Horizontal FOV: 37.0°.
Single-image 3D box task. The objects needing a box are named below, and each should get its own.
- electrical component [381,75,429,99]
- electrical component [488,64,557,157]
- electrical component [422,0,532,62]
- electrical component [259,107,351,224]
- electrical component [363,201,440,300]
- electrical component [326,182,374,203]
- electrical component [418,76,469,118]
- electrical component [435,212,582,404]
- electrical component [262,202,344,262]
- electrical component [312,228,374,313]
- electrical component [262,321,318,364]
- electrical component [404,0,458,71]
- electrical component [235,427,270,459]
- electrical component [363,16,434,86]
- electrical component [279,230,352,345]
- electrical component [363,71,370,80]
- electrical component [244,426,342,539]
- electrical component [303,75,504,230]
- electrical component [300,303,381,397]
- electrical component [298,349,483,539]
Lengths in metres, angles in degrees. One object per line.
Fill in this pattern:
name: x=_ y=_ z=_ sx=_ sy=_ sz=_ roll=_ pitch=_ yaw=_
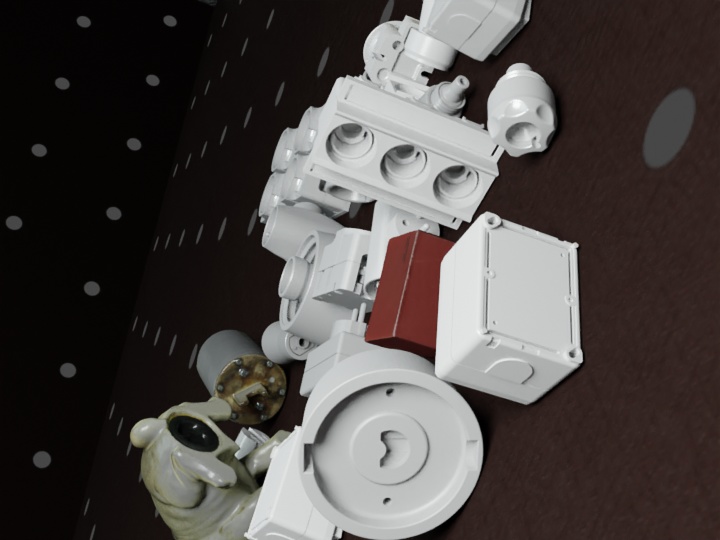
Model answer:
electrical component: x=0.038 y=-0.128 z=0.934 sx=0.081 sy=0.042 sz=0.063 roll=-103 pitch=30 yaw=-62
electrical component: x=0.103 y=-0.106 z=0.686 sx=0.043 sy=0.043 sz=0.062 roll=124 pitch=159 yaw=-45
electrical component: x=0.096 y=-0.214 z=0.806 sx=0.062 sy=0.061 sz=0.096 roll=-43 pitch=25 yaw=60
electrical component: x=-0.056 y=-0.108 z=1.189 sx=0.186 sy=0.060 sz=0.105 roll=161 pitch=126 yaw=-70
electrical component: x=0.036 y=-0.024 z=0.822 sx=0.079 sy=0.043 sz=0.077 roll=132 pitch=152 yaw=-55
electrical component: x=-0.004 y=-0.094 z=1.015 sx=0.055 sy=0.055 sz=0.047 roll=149 pitch=133 yaw=-67
electrical component: x=0.067 y=-0.132 z=0.852 sx=0.061 sy=0.035 sz=0.035 roll=136 pitch=149 yaw=-54
electrical component: x=0.080 y=0.018 z=0.594 sx=0.061 sy=0.062 sz=0.096 roll=128 pitch=155 yaw=-50
electrical component: x=-0.055 y=-0.042 z=1.084 sx=0.079 sy=0.077 sz=0.044 roll=-94 pitch=27 yaw=-55
electrical component: x=0.000 y=0.000 z=0.903 sx=0.089 sy=0.050 sz=0.055 roll=160 pitch=126 yaw=-70
electrical component: x=-0.068 y=0.072 z=1.071 sx=0.065 sy=0.044 sz=0.044 roll=-9 pitch=64 yaw=67
electrical component: x=0.066 y=-0.202 z=0.911 sx=0.045 sy=0.045 sz=0.055 roll=-114 pitch=44 yaw=-67
electrical component: x=-0.116 y=0.190 z=1.107 sx=0.046 sy=0.040 sz=0.040 roll=-64 pitch=17 yaw=10
electrical component: x=0.035 y=-0.195 z=0.988 sx=0.057 sy=0.058 sz=0.078 roll=-110 pitch=41 yaw=-61
electrical component: x=-0.041 y=0.014 z=1.007 sx=0.108 sy=0.060 sz=0.108 roll=-162 pitch=90 yaw=-74
electrical component: x=0.016 y=-0.169 z=1.056 sx=0.040 sy=0.040 sz=0.046 roll=-88 pitch=16 yaw=-44
electrical component: x=-0.041 y=0.172 z=0.849 sx=0.061 sy=0.061 sz=0.096 roll=-49 pitch=19 yaw=54
electrical component: x=0.031 y=-0.088 z=0.764 sx=0.063 sy=0.121 sz=0.078 roll=-90 pitch=24 yaw=-54
electrical component: x=-0.007 y=0.064 z=0.863 sx=0.083 sy=0.047 sz=0.075 roll=143 pitch=143 yaw=-63
electrical component: x=0.016 y=0.100 z=0.649 sx=0.060 sy=0.108 sz=0.108 roll=-107 pitch=38 yaw=-74
